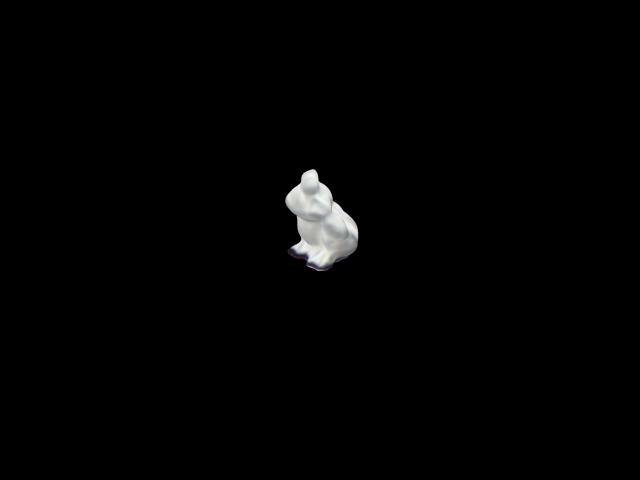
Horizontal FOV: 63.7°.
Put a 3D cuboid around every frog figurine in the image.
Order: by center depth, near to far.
[{"bbox_3d":[0.003,-0.043,0.850,0.123,0.157,0.139,-4,21,-11],"label":"frog figurine"}]
